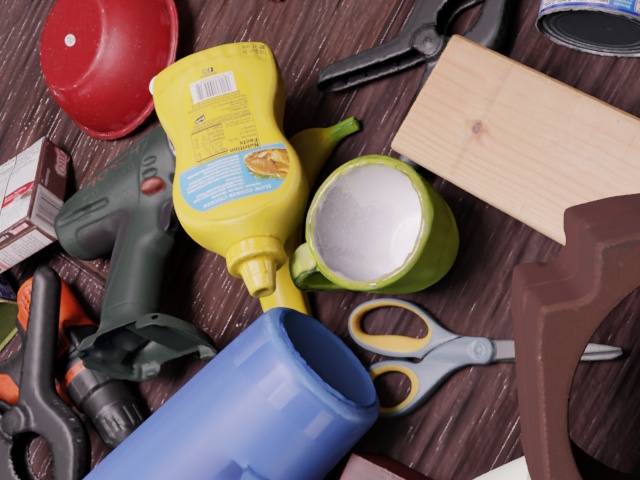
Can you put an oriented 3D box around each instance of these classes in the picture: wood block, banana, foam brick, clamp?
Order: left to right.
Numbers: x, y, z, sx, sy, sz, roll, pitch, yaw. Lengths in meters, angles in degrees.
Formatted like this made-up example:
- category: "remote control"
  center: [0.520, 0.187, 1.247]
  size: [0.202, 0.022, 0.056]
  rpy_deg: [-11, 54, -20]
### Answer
- category: "clamp"
  center: [-0.249, 0.146, 0.866]
  size: [0.165, 0.036, 0.210]
  rpy_deg: [-27, 75, 20]
- category: "banana"
  center: [-0.020, -0.004, 0.827]
  size: [0.070, 0.037, 0.198]
  rpy_deg: [6, 82, 33]
- category: "foam brick"
  center: [0.054, 0.185, 0.733]
  size: [0.078, 0.051, 0.053]
  rpy_deg: [23, 90, 32]
- category: "clamp"
  center: [0.076, -0.143, 0.800]
  size: [0.120, 0.039, 0.171]
  rpy_deg: [39, 94, 24]
- category: "wood block"
  center: [0.163, -0.046, 0.697]
  size: [0.206, 0.090, 0.091]
  rpy_deg: [34, 98, 32]

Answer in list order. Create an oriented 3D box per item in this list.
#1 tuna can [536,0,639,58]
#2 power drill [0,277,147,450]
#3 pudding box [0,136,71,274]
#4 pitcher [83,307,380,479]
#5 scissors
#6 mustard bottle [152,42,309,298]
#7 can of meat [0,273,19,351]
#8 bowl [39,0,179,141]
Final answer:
- category: "tuna can"
  center: [0.189, -0.151, 0.707]
  size: [0.086, 0.086, 0.034]
  rpy_deg: [10, 83, 32]
- category: "power drill"
  center: [-0.245, 0.149, 0.918]
  size: [0.188, 0.057, 0.184]
  rpy_deg: [-44, 62, 13]
- category: "pudding box"
  center: [-0.273, -0.029, 0.961]
  size: [0.090, 0.039, 0.113]
  rpy_deg: [-29, 39, 23]
- category: "pitcher"
  center: [-0.074, 0.169, 0.754]
  size: [0.243, 0.144, 0.149]
  rpy_deg: [-46, 59, 15]
- category: "scissors"
  center: [0.102, 0.095, 0.745]
  size: [0.202, 0.016, 0.096]
  rpy_deg: [15, 88, 33]
- category: "mustard bottle"
  center: [-0.059, -0.047, 0.763]
  size: [0.096, 0.058, 0.191]
  rpy_deg: [-16, 63, 4]
- category: "can of meat"
  center: [-0.328, 0.065, 0.985]
  size: [0.102, 0.057, 0.084]
  rpy_deg: [-47, 59, 14]
- category: "bowl"
  center: [-0.199, -0.172, 0.946]
  size: [0.162, 0.055, 0.162]
  rpy_deg: [-7, 79, 40]
